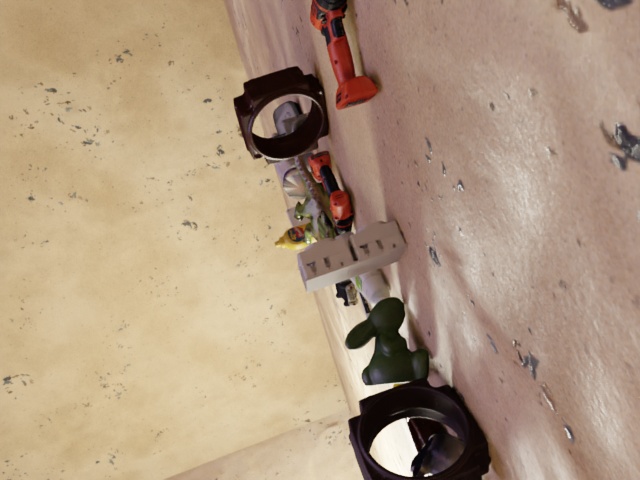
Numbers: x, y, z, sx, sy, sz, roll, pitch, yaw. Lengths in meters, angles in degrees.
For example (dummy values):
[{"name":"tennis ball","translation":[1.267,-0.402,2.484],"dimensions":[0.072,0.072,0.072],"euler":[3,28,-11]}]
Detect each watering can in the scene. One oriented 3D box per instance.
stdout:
[{"name":"watering can","translation":[-0.087,-0.234,1.834],"dimensions":[0.229,0.104,0.341],"euler":[67,-175,36]}]

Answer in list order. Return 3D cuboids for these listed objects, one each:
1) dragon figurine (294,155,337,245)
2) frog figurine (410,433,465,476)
[{"name":"dragon figurine","translation":[0.004,-0.073,1.441],"dimensions":[0.246,0.122,0.404],"euler":[-135,25,-66]},{"name":"frog figurine","translation":[0.251,0.434,0.928],"dimensions":[0.160,0.125,0.134],"euler":[33,154,10]}]
